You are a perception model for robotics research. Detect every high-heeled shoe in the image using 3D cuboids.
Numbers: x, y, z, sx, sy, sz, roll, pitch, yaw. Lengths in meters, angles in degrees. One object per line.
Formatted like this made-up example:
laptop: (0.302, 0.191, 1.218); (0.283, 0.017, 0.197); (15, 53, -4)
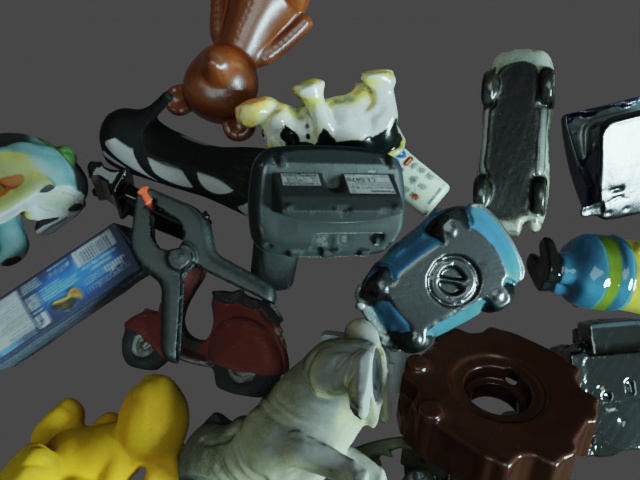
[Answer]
high-heeled shoe: (-0.125, -0.059, 0.592); (0.248, 0.145, 0.086); (42, 46, -18)

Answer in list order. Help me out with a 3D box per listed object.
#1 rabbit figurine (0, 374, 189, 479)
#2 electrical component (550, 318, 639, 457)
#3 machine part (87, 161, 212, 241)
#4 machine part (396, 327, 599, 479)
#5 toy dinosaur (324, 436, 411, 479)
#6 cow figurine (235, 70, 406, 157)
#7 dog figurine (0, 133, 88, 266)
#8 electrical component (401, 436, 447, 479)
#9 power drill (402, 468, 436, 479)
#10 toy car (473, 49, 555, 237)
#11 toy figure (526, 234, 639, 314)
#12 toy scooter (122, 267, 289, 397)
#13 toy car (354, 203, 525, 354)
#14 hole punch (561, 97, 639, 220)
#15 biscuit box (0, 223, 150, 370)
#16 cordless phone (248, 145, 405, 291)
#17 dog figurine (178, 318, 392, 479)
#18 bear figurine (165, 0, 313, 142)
rabbit figurine: (-0.196, 0.213, 0.533); (0.173, 0.122, 0.162); (-41, 93, 2)
electrical component: (0.306, 0.149, 0.556); (0.115, 0.058, 0.134); (-6, 86, 0)
machine part: (-0.185, -0.035, 0.583); (0.139, 0.084, 0.039); (28, 59, -7)
machine part: (0.164, 0.152, 0.502); (0.179, 0.179, 0.056); (1, 120, 2)
toy dinosaur: (-0.080, 0.365, 0.535); (0.198, 0.105, 0.471); (34, 89, -5)
cow figurine: (0.001, -0.117, 0.554); (0.167, 0.068, 0.098); (-10, 109, 4)
dog figurine: (-0.375, -0.090, 0.571); (0.191, 0.108, 0.219); (-37, 83, 7)
electrical component: (0.129, 0.220, 0.565); (0.078, 0.045, 0.102); (0, 82, 30)
power drill: (0.048, 0.347, 0.478); (0.086, 0.207, 0.231); (8, 118, 39)
toy car: (0.208, -0.103, 0.575); (0.074, 0.056, 0.201); (4, 86, 24)
toy figure: (0.314, 0.038, 0.552); (0.180, 0.082, 0.089); (1, 82, 0)
toy scooter: (-0.113, 0.082, 0.568); (0.184, 0.075, 0.135); (12, 84, 7)
toy car: (0.114, 0.038, 0.547); (0.162, 0.103, 0.109); (-36, 95, 4)
hole punch: (0.327, -0.091, 0.569); (0.142, 0.092, 0.115); (-14, 115, -2)
biscuit box: (-0.278, 0.062, 0.579); (0.203, 0.063, 0.059); (-34, 85, -1)
cordless phone: (0.000, -0.002, 0.535); (0.147, 0.184, 0.089); (-1, 50, -13)
dog figurine: (-0.037, 0.159, 0.499); (0.191, 0.121, 0.172); (-1, 58, 19)
bear figurine: (-0.088, -0.215, 0.563); (0.120, 0.132, 0.196); (28, 81, 4)
